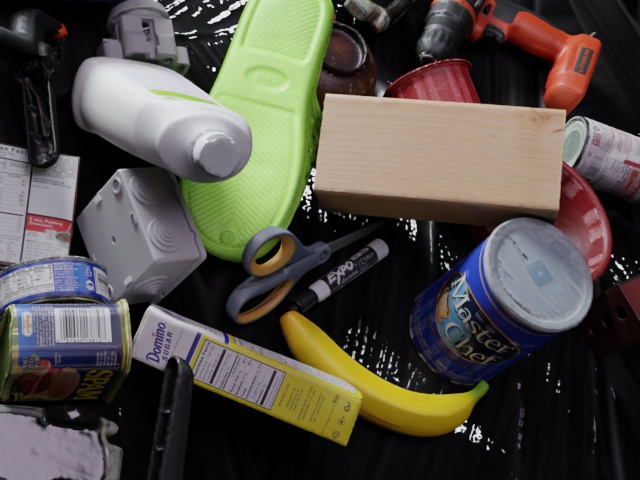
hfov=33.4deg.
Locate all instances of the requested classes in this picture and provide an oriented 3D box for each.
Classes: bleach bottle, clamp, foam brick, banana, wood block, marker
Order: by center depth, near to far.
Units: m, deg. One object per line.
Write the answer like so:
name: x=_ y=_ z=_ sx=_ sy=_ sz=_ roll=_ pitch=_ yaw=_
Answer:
clamp: x=-0.117 y=0.197 z=0.747 sx=0.164 sy=0.036 sz=0.210 roll=-36 pitch=104 yaw=-23
bleach bottle: x=-0.121 y=-0.090 z=0.825 sx=0.102 sy=0.251 sz=0.068 roll=4 pitch=104 yaw=-24
clamp: x=-0.237 y=-0.148 z=0.865 sx=0.039 sy=0.120 sz=0.171 roll=-13 pitch=38 yaw=2
banana: x=0.050 y=0.124 z=0.910 sx=0.197 sy=0.037 sz=0.069 roll=22 pitch=52 yaw=-13
wood block: x=0.106 y=-0.067 z=0.941 sx=0.206 sy=0.090 sz=0.091 roll=5 pitch=80 yaw=9
marker: x=0.015 y=0.034 z=0.951 sx=0.120 sy=0.020 sz=0.020 roll=-34 pitch=82 yaw=-34
foam brick: x=0.293 y=0.072 z=1.027 sx=0.051 sy=0.078 sz=0.053 roll=-18 pitch=72 yaw=-30

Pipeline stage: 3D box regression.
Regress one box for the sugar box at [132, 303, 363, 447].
sugar box: x=-0.058 y=0.102 z=0.824 sx=0.176 sy=0.093 sz=0.048 roll=21 pitch=87 yaw=-5

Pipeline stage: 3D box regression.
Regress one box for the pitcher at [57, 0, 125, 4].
pitcher: x=-0.289 y=-0.272 z=0.914 sx=0.242 sy=0.149 sz=0.145 roll=-6 pitch=82 yaw=-24

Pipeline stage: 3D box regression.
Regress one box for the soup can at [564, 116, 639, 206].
soup can: x=0.303 y=-0.083 z=1.119 sx=0.102 sy=0.069 sz=0.068 roll=18 pitch=58 yaw=-15

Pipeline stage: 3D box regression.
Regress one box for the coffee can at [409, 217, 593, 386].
coffee can: x=0.154 y=0.057 z=0.930 sx=0.102 sy=0.140 sz=0.103 roll=11 pitch=60 yaw=-20

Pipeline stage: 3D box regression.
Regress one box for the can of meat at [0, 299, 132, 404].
can of meat: x=-0.189 y=0.083 z=0.779 sx=0.083 sy=0.102 sz=0.057 roll=2 pitch=64 yaw=-22

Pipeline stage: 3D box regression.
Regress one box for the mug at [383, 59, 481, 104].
mug: x=0.106 y=-0.115 z=1.036 sx=0.117 sy=0.093 sz=0.081 roll=-16 pitch=76 yaw=-11

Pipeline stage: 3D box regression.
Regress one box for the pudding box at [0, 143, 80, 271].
pudding box: x=-0.242 y=-0.020 z=0.847 sx=0.090 sy=0.039 sz=0.113 roll=9 pitch=58 yaw=-18

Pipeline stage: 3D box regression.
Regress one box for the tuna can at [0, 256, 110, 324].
tuna can: x=-0.201 y=0.044 z=0.803 sx=0.086 sy=0.086 sz=0.034 roll=-1 pitch=66 yaw=-26

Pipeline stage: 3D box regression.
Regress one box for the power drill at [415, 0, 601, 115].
power drill: x=0.202 y=-0.210 z=1.144 sx=0.187 sy=0.057 sz=0.184 roll=33 pitch=55 yaw=-6

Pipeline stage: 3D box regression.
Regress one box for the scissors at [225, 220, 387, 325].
scissors: x=-0.006 y=0.001 z=0.923 sx=0.016 sy=0.096 sz=0.201 roll=33 pitch=53 yaw=29

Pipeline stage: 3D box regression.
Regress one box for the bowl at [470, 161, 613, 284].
bowl: x=0.202 y=-0.013 z=1.038 sx=0.162 sy=0.055 sz=0.162 roll=13 pitch=56 yaw=-21
